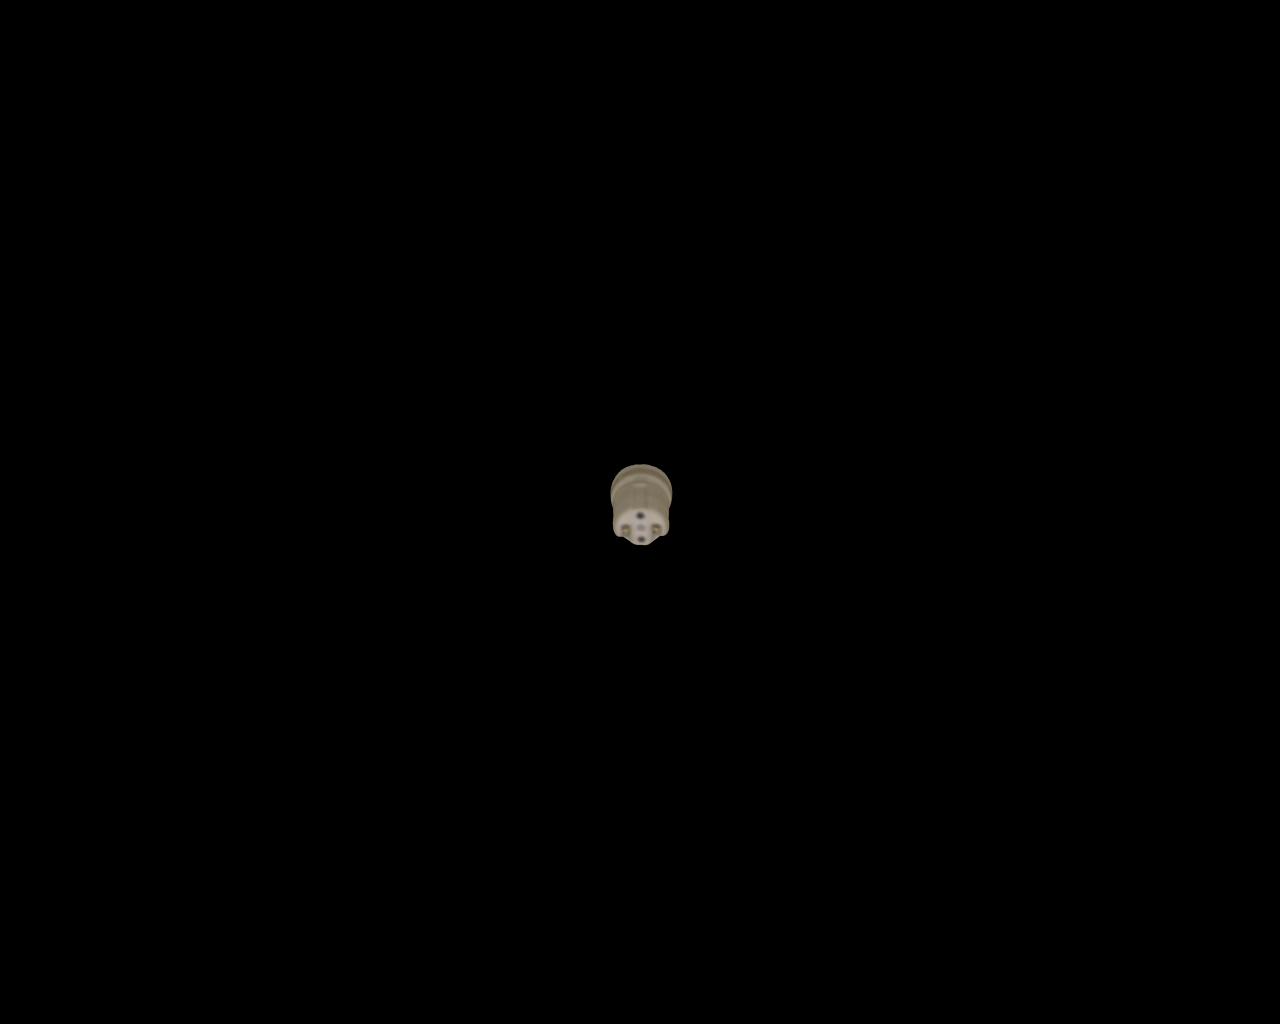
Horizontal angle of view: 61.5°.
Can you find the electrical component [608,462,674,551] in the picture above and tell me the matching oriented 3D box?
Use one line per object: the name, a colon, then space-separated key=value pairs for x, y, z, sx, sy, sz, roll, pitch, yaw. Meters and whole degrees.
electrical component: x=0.001 y=-0.003 z=0.650 sx=0.040 sy=0.040 sz=0.046 roll=0 pitch=32 yaw=0
